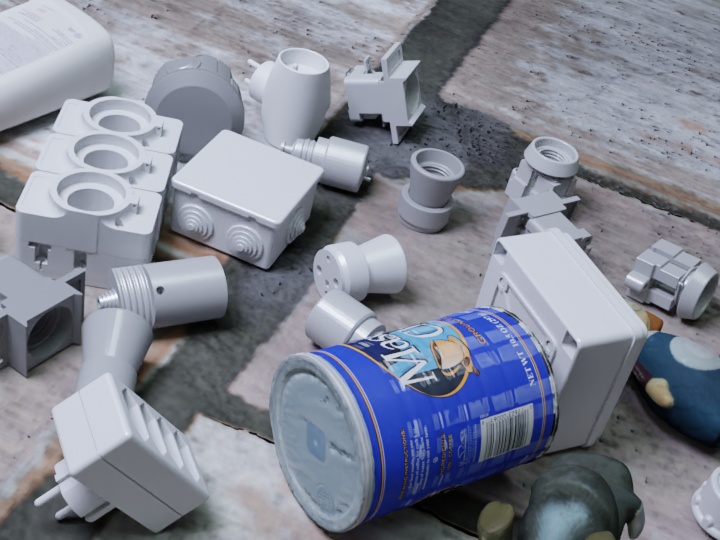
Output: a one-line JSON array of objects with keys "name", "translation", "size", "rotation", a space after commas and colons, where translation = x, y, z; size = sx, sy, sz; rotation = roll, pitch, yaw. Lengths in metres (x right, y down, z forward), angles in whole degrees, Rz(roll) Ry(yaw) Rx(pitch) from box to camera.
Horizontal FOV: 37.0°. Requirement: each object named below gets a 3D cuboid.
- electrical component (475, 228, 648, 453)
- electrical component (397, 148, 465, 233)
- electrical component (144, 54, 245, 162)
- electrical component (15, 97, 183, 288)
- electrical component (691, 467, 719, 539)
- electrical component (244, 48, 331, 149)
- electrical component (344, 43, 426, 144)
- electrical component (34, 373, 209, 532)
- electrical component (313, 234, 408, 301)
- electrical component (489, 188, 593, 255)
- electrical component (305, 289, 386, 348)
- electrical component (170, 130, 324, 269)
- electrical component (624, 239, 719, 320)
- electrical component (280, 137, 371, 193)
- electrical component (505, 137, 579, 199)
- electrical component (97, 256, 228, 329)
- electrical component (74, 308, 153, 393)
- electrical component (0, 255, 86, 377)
[{"name": "electrical component", "translation": [0.125, 0.047, 0.714], "size": [0.056, 0.108, 0.108], "rotation": [-8, 43, -24]}, {"name": "electrical component", "translation": [0.057, -0.064, 0.872], "size": [0.045, 0.055, 0.045], "rotation": [10, 38, -8]}, {"name": "electrical component", "translation": [-0.134, -0.132, 0.873], "size": [0.080, 0.080, 0.051], "rotation": [7, 33, -11]}, {"name": "electrical component", "translation": [-0.185, -0.060, 0.778], "size": [0.089, 0.061, 0.150], "rotation": [10, 38, -7]}, {"name": "electrical component", "translation": [0.241, 0.139, 0.675], "size": [0.048, 0.062, 0.048], "rotation": [10, 38, -8]}, {"name": "electrical component", "translation": [-0.068, -0.154, 0.924], "size": [0.079, 0.077, 0.044], "rotation": [34, 41, 22]}, {"name": "electrical component", "translation": [0.021, -0.159, 0.971], "size": [0.064, 0.081, 0.042], "rotation": [4, 33, 22]}, {"name": "electrical component", "translation": [-0.138, 0.110, 0.579], "size": [0.076, 0.083, 0.047], "rotation": [-33, 48, 2]}, {"name": "electrical component", "translation": [0.000, 0.000, 0.781], "size": [0.055, 0.045, 0.045], "rotation": [-12, 45, -30]}, {"name": "electrical component", "translation": [0.150, -0.028, 0.871], "size": [0.081, 0.042, 0.063], "rotation": [-14, 48, -32]}, {"name": "electrical component", "translation": [-0.001, 0.045, 0.726], "size": [0.078, 0.040, 0.040], "rotation": [34, 41, 22]}, {"name": "electrical component", "translation": [-0.087, -0.053, 0.814], "size": [0.100, 0.048, 0.099], "rotation": [22, 38, 9]}, {"name": "electrical component", "translation": [0.251, 0.009, 0.858], "size": [0.055, 0.048, 0.066], "rotation": [29, 39, 29]}, {"name": "electrical component", "translation": [-0.028, -0.091, 0.889], "size": [0.078, 0.040, 0.040], "rotation": [15, 37, 0]}, {"name": "electrical component", "translation": [0.160, -0.081, 0.929], "size": [0.048, 0.055, 0.066], "rotation": [-18, 49, -36]}, {"name": "electrical component", "translation": [-0.134, 0.017, 0.714], "size": [0.081, 0.043, 0.043], "rotation": [-8, 43, -28]}, {"name": "electrical component", "translation": [-0.153, 0.061, 0.655], "size": [0.044, 0.044, 0.065], "rotation": [9, 43, -8]}, {"name": "electrical component", "translation": [-0.214, 0.026, 0.676], "size": [0.064, 0.042, 0.081], "rotation": [31, 40, 21]}]
